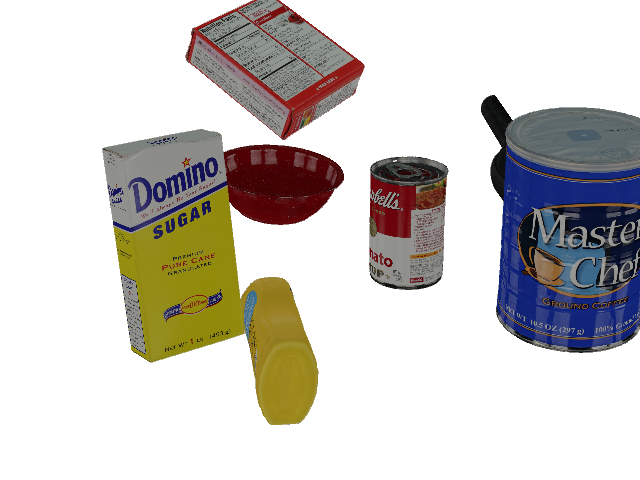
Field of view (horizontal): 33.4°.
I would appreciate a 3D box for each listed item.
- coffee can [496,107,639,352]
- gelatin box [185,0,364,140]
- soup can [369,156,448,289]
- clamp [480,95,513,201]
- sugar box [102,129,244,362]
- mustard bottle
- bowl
[{"bbox_3d":[0.176,-0.009,0.736,0.103,0.140,0.103,-1,27,0],"label":"coffee can"},{"bbox_3d":[-0.029,-0.112,0.679,0.089,0.030,0.073,39,50,16],"label":"gelatin box"},{"bbox_3d":[0.077,-0.016,0.945,0.068,0.102,0.068,0,23,0],"label":"soup can"},{"bbox_3d":[0.209,-0.090,1.101,0.120,0.039,0.171,14,45,16],"label":"clamp"},{"bbox_3d":[-0.119,0.003,0.882,0.093,0.176,0.048,-16,21,-31],"label":"sugar box"},{"bbox_3d":[-0.047,0.092,1.064,0.058,0.096,0.192,-3,28,-10],"label":"mustard bottle"},{"bbox_3d":[-0.054,-0.063,1.298,0.162,0.055,0.162,5,26,-3],"label":"bowl"}]
